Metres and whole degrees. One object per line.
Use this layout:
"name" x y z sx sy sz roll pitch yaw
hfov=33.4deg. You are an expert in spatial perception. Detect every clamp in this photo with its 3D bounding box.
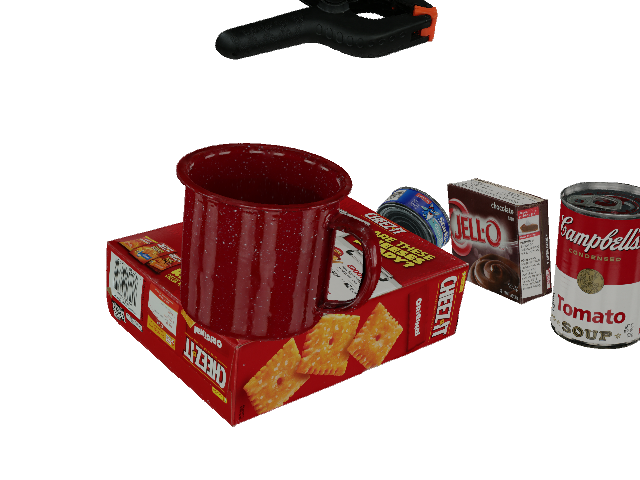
"clamp" 0.005 -0.190 0.845 0.171 0.120 0.039 2 -28 -4

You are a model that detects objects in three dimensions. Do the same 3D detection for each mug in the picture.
"mug" -0.022 0.004 0.571 0.117 0.081 0.093 15 25 18

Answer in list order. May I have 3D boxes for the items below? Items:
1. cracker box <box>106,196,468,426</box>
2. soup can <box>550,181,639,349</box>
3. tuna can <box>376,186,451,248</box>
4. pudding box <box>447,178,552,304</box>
"cracker box" -0.025 0.038 0.785 0.213 0.072 0.164 -16 34 -38
"soup can" 0.200 0.017 0.755 0.068 0.102 0.068 0 22 0
"tuna can" 0.105 -0.017 1.225 0.086 0.086 0.033 0 35 48
"pudding box" 0.159 -0.002 0.958 0.039 0.090 0.114 -15 18 -24
